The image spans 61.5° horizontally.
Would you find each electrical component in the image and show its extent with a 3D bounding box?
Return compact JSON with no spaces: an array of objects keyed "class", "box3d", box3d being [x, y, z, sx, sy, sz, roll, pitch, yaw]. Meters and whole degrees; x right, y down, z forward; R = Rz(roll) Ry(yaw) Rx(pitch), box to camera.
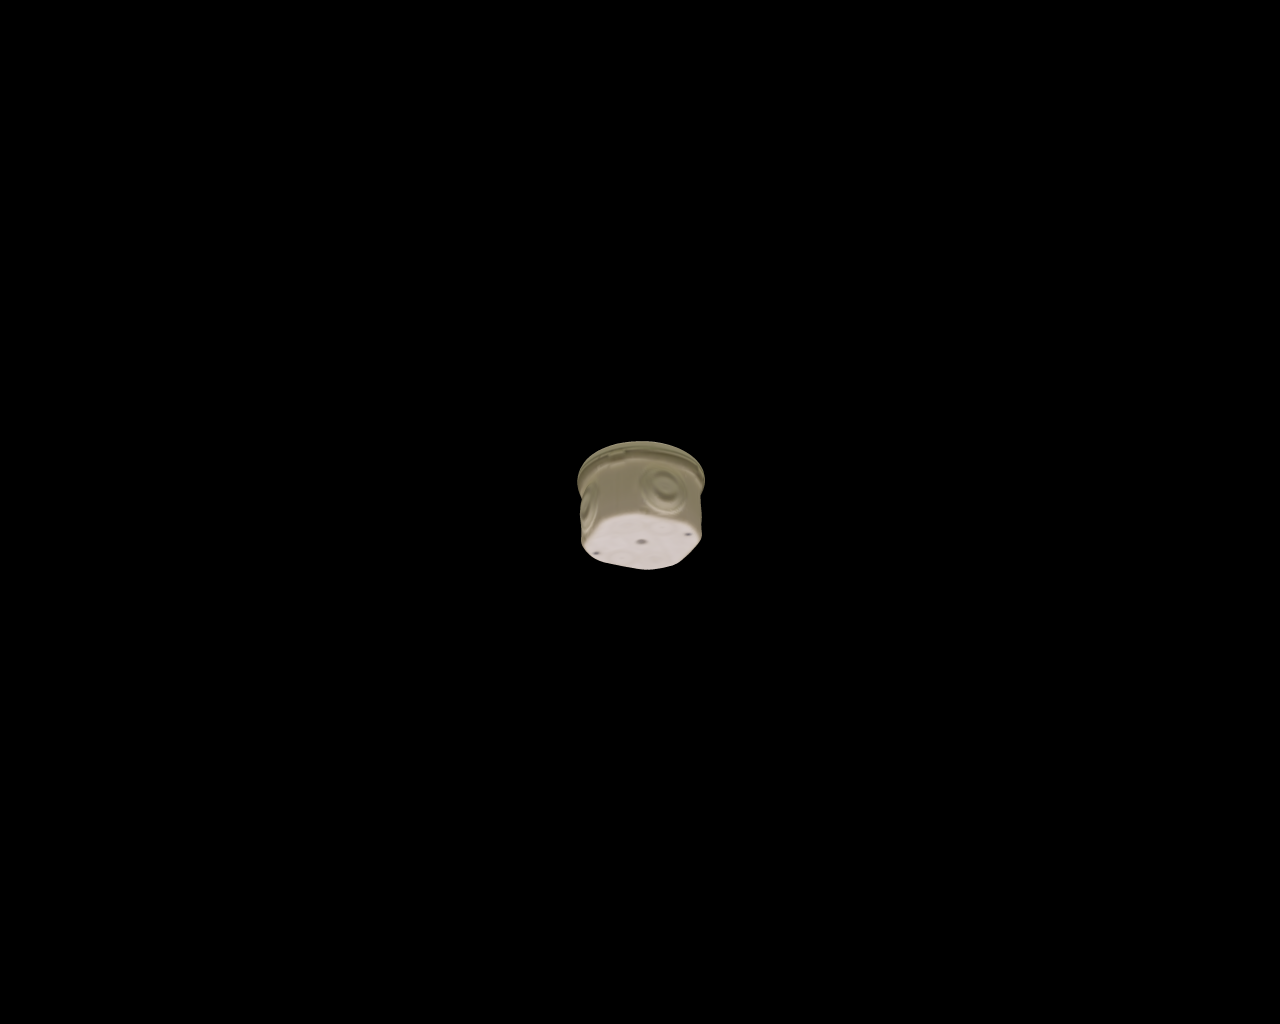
[{"class":"electrical component","box3d":[0.001,-0.003,0.650,0.080,0.051,0.080,0,-31,0]}]
